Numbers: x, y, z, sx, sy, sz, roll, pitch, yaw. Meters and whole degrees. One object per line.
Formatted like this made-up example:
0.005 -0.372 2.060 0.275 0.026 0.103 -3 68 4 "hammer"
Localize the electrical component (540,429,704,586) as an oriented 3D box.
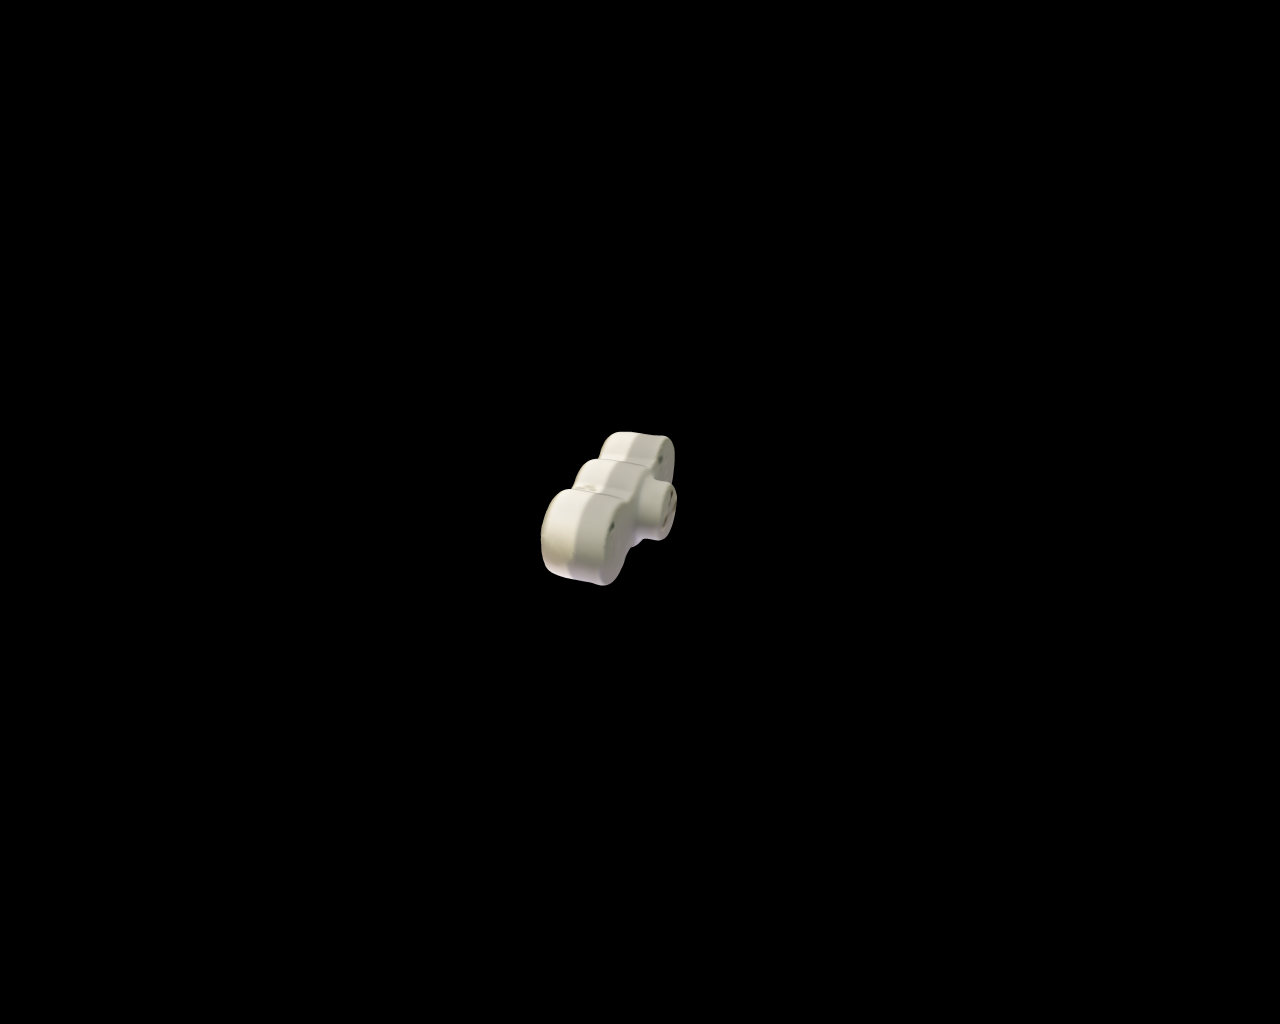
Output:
0.001 -0.003 0.650 0.074 0.052 0.138 9 30 17 "electrical component"
